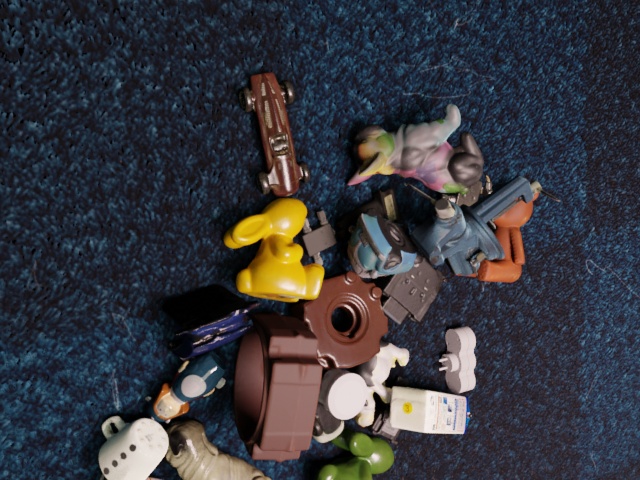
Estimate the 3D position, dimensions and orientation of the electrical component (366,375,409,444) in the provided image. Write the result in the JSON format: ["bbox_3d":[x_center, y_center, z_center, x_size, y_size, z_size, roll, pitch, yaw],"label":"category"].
[{"bbox_3d":[0.146,0.334,1.067,0.074,0.048,0.119,37,84,-26],"label":"electrical component"}]

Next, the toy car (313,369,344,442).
[{"bbox_3d":[-0.007,0.274,0.980,0.073,0.056,0.201,-24,105,-27],"label":"toy car"}]

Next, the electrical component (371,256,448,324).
[{"bbox_3d":[0.164,0.091,1.028,0.114,0.058,0.134,39,81,-23],"label":"electrical component"}]

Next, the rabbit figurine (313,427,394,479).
[{"bbox_3d":[0.065,0.432,1.028,0.170,0.121,0.159,-31,104,-36],"label":"rabbit figurine"}]

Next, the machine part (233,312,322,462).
[{"bbox_3d":[-0.077,0.228,0.859,0.087,0.202,0.200,8,96,-23],"label":"machine part"}]

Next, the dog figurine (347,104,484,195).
[{"bbox_3d":[0.159,-0.135,0.957,0.219,0.108,0.191,-29,93,-13],"label":"dog figurine"}]

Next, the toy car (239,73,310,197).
[{"bbox_3d":[-0.072,-0.170,0.880,0.089,0.053,0.202,-14,106,-19],"label":"toy car"}]

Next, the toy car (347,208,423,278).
[{"bbox_3d":[0.101,0.018,0.940,0.161,0.103,0.109,11,49,-54],"label":"toy car"}]

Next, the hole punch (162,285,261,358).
[{"bbox_3d":[-0.174,0.138,0.844,0.142,0.116,0.092,-16,111,-35],"label":"hole punch"}]

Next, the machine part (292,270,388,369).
[{"bbox_3d":[0.038,0.141,0.951,0.179,0.056,0.179,5,78,-25],"label":"machine part"}]

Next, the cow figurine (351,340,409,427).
[{"bbox_3d":[0.090,0.264,1.017,0.098,0.068,0.167,28,83,-20],"label":"cow figurine"}]

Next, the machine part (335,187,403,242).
[{"bbox_3d":[0.088,-0.042,0.983,0.139,0.039,0.084,-27,117,-20],"label":"machine part"}]

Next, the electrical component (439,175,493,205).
[{"bbox_3d":[0.292,-0.099,1.061,0.102,0.045,0.078,19,89,-26],"label":"electrical component"}]

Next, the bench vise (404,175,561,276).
[{"bbox_3d":[0.278,-0.039,0.935,0.240,0.129,0.223,-36,129,3],"label":"bench vise"}]

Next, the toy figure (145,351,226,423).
[{"bbox_3d":[-0.222,0.242,0.864,0.154,0.057,0.064,-41,72,1],"label":"toy figure"}]

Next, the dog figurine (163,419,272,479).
[{"bbox_3d":[-0.168,0.379,0.911,0.172,0.121,0.190,-10,83,-59],"label":"dog figurine"}]

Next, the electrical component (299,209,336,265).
[{"bbox_3d":[-0.002,-0.003,0.955,0.063,0.021,0.094,-25,108,-20],"label":"electrical component"}]

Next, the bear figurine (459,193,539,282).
[{"bbox_3d":[0.354,-0.016,1.065,0.132,0.120,0.195,4,95,-22],"label":"bear figurine"}]

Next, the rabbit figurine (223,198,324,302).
[{"bbox_3d":[-0.077,0.010,0.890,0.162,0.122,0.173,13,79,-17],"label":"rabbit figurine"}]
